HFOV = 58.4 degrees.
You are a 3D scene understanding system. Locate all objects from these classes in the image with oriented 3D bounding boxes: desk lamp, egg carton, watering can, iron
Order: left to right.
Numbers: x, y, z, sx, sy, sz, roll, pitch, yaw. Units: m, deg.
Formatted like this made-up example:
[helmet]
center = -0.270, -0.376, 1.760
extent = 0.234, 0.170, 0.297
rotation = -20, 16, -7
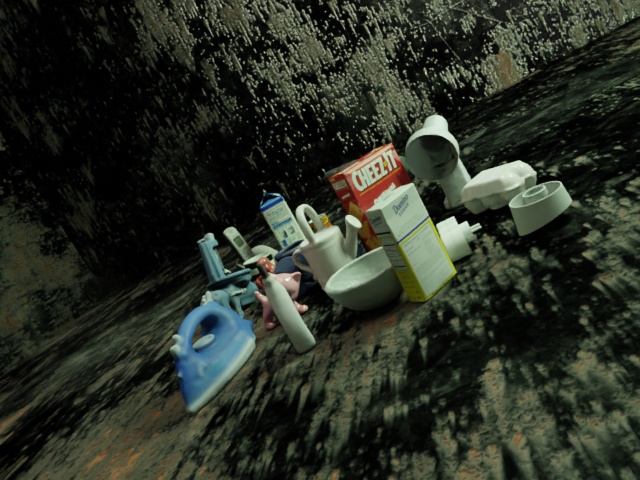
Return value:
[iron]
center = -0.224, 0.203, 1.095
extent = 0.118, 0.141, 0.258
rotation = -25, 12, 20
[watering can]
center = 0.012, 0.004, 1.264
extent = 0.173, 0.194, 0.101
rotation = -29, 11, 2
[desk lamp]
center = 0.294, -0.184, 1.349
extent = 0.117, 0.214, 0.203
rotation = -23, 13, 29
[egg carton]
center = 0.372, -0.109, 1.194
extent = 0.107, 0.069, 0.150
rotation = -37, 13, -35

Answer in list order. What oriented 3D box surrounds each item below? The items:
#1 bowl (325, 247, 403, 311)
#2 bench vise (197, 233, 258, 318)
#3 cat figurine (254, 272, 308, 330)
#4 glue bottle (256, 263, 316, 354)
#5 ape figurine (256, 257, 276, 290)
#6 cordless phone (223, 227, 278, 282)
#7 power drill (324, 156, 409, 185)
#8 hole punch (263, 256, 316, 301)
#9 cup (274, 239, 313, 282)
[bowl]
center = 0.097, 0.077, 1.028
extent = 0.167, 0.075, 0.167
rotation = -28, 11, 6
[bench vise]
center = -0.244, 0.094, 1.440
extent = 0.121, 0.220, 0.207
rotation = -28, 11, 7
[cat figurine]
center = -0.085, 0.116, 1.200
extent = 0.127, 0.118, 0.067
rotation = -21, 14, 38
[glue bottle]
center = -0.066, 0.115, 1.010
extent = 0.037, 0.173, 0.078
rotation = -30, 11, -5
[ape figurine]
center = -0.140, 0.089, 1.537
extent = 0.077, 0.092, 0.076
rotation = -20, 14, 39
[cordless phone]
center = -0.210, 0.027, 1.754
extent = 0.094, 0.185, 0.148
rotation = -22, 13, 32
[power drill]
center = 0.138, -0.113, 1.441
extent = 0.229, 0.208, 0.076
rotation = -21, 14, 37
[hole punch]
center = -0.081, 0.098, 1.345
extent = 0.101, 0.091, 0.108
rotation = -36, 13, -32
[cup]
center = -0.043, 0.054, 1.444
extent = 0.117, 0.095, 0.092
rotation = -26, 11, 15
